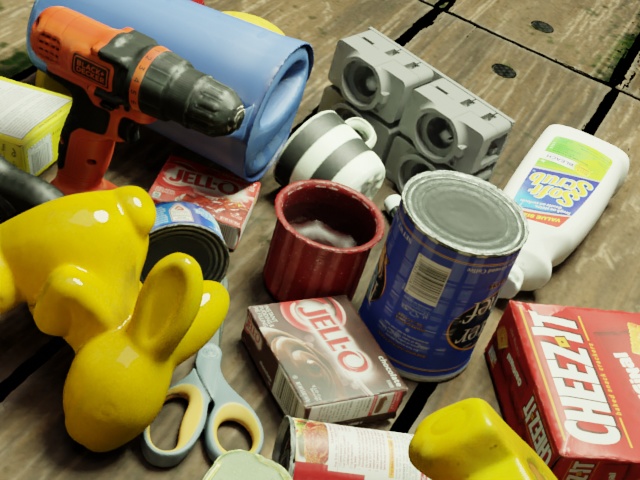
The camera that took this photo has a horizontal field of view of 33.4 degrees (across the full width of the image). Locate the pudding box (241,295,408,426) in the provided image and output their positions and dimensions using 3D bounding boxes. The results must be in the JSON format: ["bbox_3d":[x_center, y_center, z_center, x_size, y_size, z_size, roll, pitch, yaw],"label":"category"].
[{"bbox_3d":[0.001,0.094,0.825,0.089,0.039,0.113,-6,44,-28],"label":"pudding box"}]

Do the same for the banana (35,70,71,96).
[{"bbox_3d":[-0.242,-0.170,1.055,0.069,0.037,0.197,17,38,0],"label":"banana"}]

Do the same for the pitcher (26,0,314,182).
[{"bbox_3d":[-0.140,-0.157,0.953,0.243,0.149,0.145,25,68,10],"label":"pitcher"}]

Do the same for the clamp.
[{"bbox_3d":[-0.247,-0.042,0.839,0.171,0.120,0.039,28,60,8],"label":"clamp"}]

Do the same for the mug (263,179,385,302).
[{"bbox_3d":[-0.006,0.001,0.901,0.093,0.082,0.117,-7,44,-28],"label":"mug"}]

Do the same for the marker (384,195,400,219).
[{"bbox_3d":[0.089,0.003,0.987,0.020,0.020,0.121,-2,42,-23],"label":"marker"}]

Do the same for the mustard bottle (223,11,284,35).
[{"bbox_3d":[-0.086,-0.164,1.092,0.096,0.058,0.191,13,38,-10],"label":"mustard bottle"}]

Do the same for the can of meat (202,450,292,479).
[{"bbox_3d":[-0.061,0.189,0.648,0.057,0.084,0.102,25,39,10],"label":"can of meat"}]

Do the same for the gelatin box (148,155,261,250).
[{"bbox_3d":[-0.105,-0.035,0.949,0.089,0.030,0.073,19,37,0],"label":"gelatin box"}]

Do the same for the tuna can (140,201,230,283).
[{"bbox_3d":[-0.117,0.011,0.843,0.086,0.086,0.034,0,39,-21],"label":"tuna can"}]

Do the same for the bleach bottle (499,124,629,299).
[{"bbox_3d":[0.221,-0.021,1.034,0.102,0.068,0.250,26,41,11],"label":"bleach bottle"}]

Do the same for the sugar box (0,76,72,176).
[{"bbox_3d":[-0.307,-0.109,0.934,0.176,0.048,0.093,16,36,16],"label":"sugar box"}]

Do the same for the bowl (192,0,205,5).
[{"bbox_3d":[-0.196,-0.277,1.191,0.162,0.055,0.162,11,39,-9],"label":"bowl"}]

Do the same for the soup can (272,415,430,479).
[{"bbox_3d":[0.021,0.161,0.729,0.102,0.069,0.068,10,39,-11],"label":"soup can"}]

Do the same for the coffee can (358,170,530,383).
[{"bbox_3d":[0.095,0.030,0.857,0.102,0.140,0.103,11,38,-9],"label":"coffee can"}]

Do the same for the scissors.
[{"bbox_3d":[-0.069,0.102,0.808,0.096,0.016,0.201,23,38,5],"label":"scissors"}]

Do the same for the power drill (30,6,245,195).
[{"bbox_3d":[-0.153,-0.076,0.854,0.184,0.188,0.057,28,38,15],"label":"power drill"}]

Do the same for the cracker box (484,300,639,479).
[{"bbox_3d":[0.257,0.132,0.851,0.213,0.072,0.164,6,39,-13],"label":"cracker box"}]
